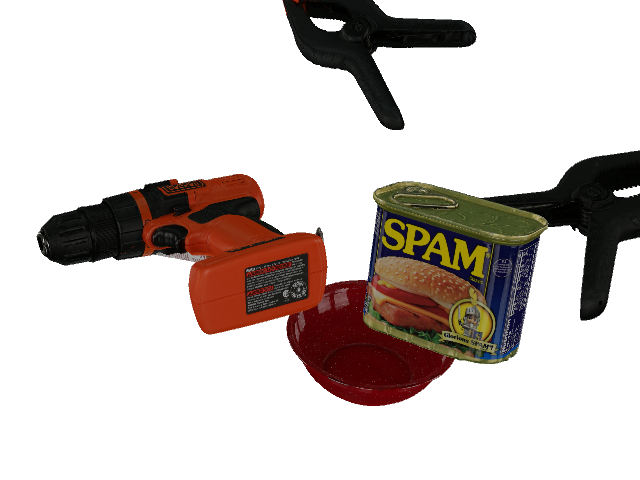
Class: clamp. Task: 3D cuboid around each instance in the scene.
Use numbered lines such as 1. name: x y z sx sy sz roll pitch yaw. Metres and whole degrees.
1. clamp: 0.045 -0.177 0.921 0.120 0.172 0.039 -40 -24 -20
2. clamp: 0.213 -0.016 0.820 0.209 0.036 0.165 -22 40 -22

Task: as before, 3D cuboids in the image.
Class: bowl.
1. bowl: 0.047 0.105 1.010 0.162 0.055 0.162 3 35 -3

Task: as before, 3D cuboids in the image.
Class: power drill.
1. power drill: -0.096 0.004 0.786 0.184 0.057 0.188 -16 28 -27

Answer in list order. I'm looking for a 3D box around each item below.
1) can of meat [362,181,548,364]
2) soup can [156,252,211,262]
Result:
1. can of meat: 0.077 0.019 0.641 0.102 0.084 0.057 18 23 30
2. soup can: -0.135 -0.009 1.153 0.102 0.068 0.068 11 2 11
